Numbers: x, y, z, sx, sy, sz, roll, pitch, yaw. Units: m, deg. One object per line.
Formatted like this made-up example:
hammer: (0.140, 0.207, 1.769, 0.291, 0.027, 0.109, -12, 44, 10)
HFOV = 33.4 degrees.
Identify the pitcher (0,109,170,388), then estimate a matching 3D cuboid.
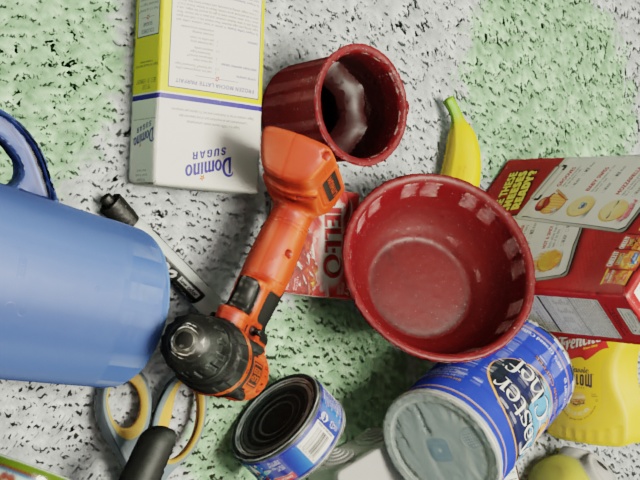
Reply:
pitcher: (-0.211, 0.010, 0.631, 0.242, 0.149, 0.145, 16, 39, -41)

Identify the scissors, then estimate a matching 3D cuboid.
scissors: (-0.136, 0.172, 0.735, 0.096, 0.016, 0.201, 38, 53, -24)

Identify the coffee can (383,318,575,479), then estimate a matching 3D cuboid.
coffee can: (0.131, 0.135, 0.864, 0.140, 0.103, 0.103, -33, 110, -46)

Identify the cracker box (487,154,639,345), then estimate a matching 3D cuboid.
cracker box: (0.222, 0.005, 0.921, 0.164, 0.214, 0.072, -53, 121, -26)

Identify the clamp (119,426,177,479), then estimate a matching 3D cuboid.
clamp: (-0.135, 0.238, 0.667, 0.209, 0.036, 0.164, -39, 117, -51)

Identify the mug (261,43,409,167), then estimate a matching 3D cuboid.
mug: (0.017, -0.103, 0.842, 0.117, 0.082, 0.093, -9, 95, -38)

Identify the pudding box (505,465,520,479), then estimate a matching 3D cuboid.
pudding box: (0.129, 0.192, 0.941, 0.089, 0.039, 0.113, 0, 74, -39)

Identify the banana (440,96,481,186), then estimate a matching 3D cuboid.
banana: (0.099, -0.029, 0.940, 0.069, 0.037, 0.197, 30, 68, -13)

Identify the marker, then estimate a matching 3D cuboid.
marker: (-0.116, 0.010, 0.775, 0.121, 0.020, 0.020, 49, 61, -27)

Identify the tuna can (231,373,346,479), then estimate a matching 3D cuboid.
tuna can: (-0.025, 0.143, 0.805, 0.033, 0.086, 0.086, 50, 61, -26)

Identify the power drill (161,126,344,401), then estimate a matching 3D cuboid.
power drill: (-0.046, 0.020, 0.742, 0.057, 0.184, 0.187, 22, 80, 10)

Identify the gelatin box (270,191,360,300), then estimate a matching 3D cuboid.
gelatin box: (-0.006, 0.001, 0.856, 0.073, 0.030, 0.089, 8, 85, -39)

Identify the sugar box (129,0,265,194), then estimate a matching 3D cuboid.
sugar box: (-0.089, -0.124, 0.782, 0.093, 0.048, 0.176, 4, 91, -39)

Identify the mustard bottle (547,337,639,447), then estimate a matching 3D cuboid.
mustard bottle: (0.263, 0.098, 1.029, 0.058, 0.096, 0.191, 0, 90, -38)

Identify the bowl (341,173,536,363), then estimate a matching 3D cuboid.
bowl: (0.089, 0.029, 0.862, 0.162, 0.055, 0.162, 6, 66, -12)
